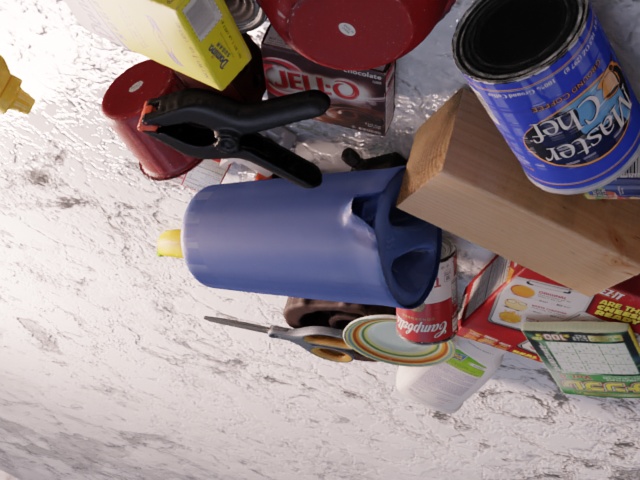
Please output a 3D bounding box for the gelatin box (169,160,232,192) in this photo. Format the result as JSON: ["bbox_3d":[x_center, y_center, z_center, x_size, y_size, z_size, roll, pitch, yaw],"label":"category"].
[{"bbox_3d":[-0.132,-0.086,1.119,0.073,0.030,0.089,21,153,-9],"label":"gelatin box"}]

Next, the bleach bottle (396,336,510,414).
[{"bbox_3d":[0.184,0.144,1.327,0.102,0.068,0.251,22,151,-9],"label":"bleach bottle"}]

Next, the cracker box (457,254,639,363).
[{"bbox_3d":[0.256,0.061,1.112,0.164,0.072,0.214,19,152,-6],"label":"cracker box"}]

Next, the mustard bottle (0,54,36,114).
[{"bbox_3d":[-0.373,-0.179,1.060,0.191,0.058,0.096,28,151,-20],"label":"mustard bottle"}]

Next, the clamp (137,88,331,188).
[{"bbox_3d":[-0.070,-0.101,0.924,0.171,0.039,0.120,12,140,-7],"label":"clamp"}]

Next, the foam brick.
[{"bbox_3d":[-0.086,-0.152,0.938,0.051,0.053,0.078,0,149,31],"label":"foam brick"}]

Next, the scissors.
[{"bbox_3d":[-0.041,0.126,1.353,0.202,0.016,0.096,3,151,24],"label":"scissors"}]

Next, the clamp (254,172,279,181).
[{"bbox_3d":[-0.001,-0.009,1.174,0.165,0.036,0.209,1,146,31],"label":"clamp"}]

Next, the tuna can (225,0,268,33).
[{"bbox_3d":[-0.077,-0.205,0.853,0.086,0.033,0.086,15,153,7],"label":"tuna can"}]

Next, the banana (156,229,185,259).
[{"bbox_3d":[-0.122,0.015,1.303,0.198,0.037,0.069,11,173,18],"label":"banana"}]

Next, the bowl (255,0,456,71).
[{"bbox_3d":[0.024,-0.175,0.786,0.162,0.055,0.162,4,149,2],"label":"bowl"}]

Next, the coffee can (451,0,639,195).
[{"bbox_3d":[0.173,-0.114,0.793,0.103,0.102,0.140,-2,147,35],"label":"coffee can"}]

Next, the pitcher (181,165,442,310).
[{"bbox_3d":[-0.007,0.001,1.049,0.243,0.144,0.149,1,116,32],"label":"pitcher"}]

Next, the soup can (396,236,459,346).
[{"bbox_3d":[0.114,0.053,1.142,0.069,0.068,0.102,7,119,21],"label":"soup can"}]

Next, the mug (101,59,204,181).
[{"bbox_3d":[-0.144,-0.114,1.002,0.117,0.093,0.081,15,152,40],"label":"mug"}]

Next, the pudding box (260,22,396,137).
[{"bbox_3d":[0.008,-0.140,0.918,0.113,0.039,0.090,13,153,11],"label":"pudding box"}]

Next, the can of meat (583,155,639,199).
[{"bbox_3d":[0.266,-0.059,0.859,0.084,0.057,0.101,2,-176,34],"label":"can of meat"}]

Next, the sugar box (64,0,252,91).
[{"bbox_3d":[-0.143,-0.187,0.849,0.176,0.048,0.093,24,158,33],"label":"sugar box"}]

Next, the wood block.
[{"bbox_3d":[0.185,-0.039,0.945,0.206,0.090,0.091,24,153,-13],"label":"wood block"}]
